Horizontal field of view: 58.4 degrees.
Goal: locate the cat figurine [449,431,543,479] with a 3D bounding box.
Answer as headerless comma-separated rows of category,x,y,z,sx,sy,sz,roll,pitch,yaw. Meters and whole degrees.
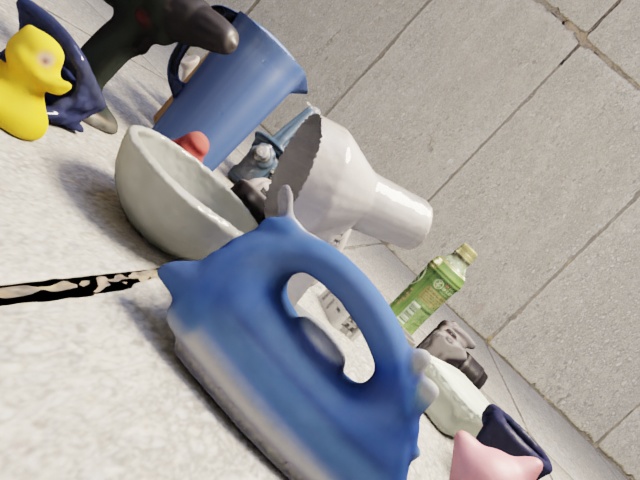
cat figurine,0.141,0.227,0.465,0.067,0.117,0.127,36,11,-43

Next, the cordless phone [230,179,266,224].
cordless phone,-0.037,-0.039,0.722,0.147,0.185,0.094,45,8,13

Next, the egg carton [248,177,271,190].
egg carton,-0.075,-0.044,0.980,0.150,0.069,0.107,43,8,-3

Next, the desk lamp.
desk lamp,0.006,0.002,0.617,0.204,0.213,0.117,40,9,-25

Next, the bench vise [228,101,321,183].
bench vise,-0.074,-0.182,1.157,0.122,0.219,0.207,41,8,-18

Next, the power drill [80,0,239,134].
power drill,-0.235,-0.243,0.719,0.229,0.208,0.076,46,8,16

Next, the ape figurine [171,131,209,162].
ape figurine,-0.169,-0.092,0.679,0.078,0.092,0.076,39,9,-28

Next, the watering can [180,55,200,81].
watering can,-0.220,-0.311,1.197,0.100,0.194,0.173,47,9,25

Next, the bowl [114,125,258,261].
bowl,-0.142,-0.033,0.570,0.168,0.074,0.167,43,8,-7

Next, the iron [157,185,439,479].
iron,0.004,0.085,0.438,0.258,0.141,0.119,45,8,10

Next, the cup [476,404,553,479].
cup,0.211,0.264,0.703,0.092,0.095,0.117,40,9,-24

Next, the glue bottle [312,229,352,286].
glue bottle,0.019,-0.011,0.897,0.078,0.173,0.037,41,8,-18

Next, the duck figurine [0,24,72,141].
duck figurine,-0.272,-0.154,0.514,0.104,0.086,0.077,43,8,-4

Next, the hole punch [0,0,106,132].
hole punch,-0.281,-0.183,0.605,0.108,0.091,0.101,45,8,8

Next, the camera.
camera,0.261,0.230,1.099,0.136,0.100,0.143,45,8,8
